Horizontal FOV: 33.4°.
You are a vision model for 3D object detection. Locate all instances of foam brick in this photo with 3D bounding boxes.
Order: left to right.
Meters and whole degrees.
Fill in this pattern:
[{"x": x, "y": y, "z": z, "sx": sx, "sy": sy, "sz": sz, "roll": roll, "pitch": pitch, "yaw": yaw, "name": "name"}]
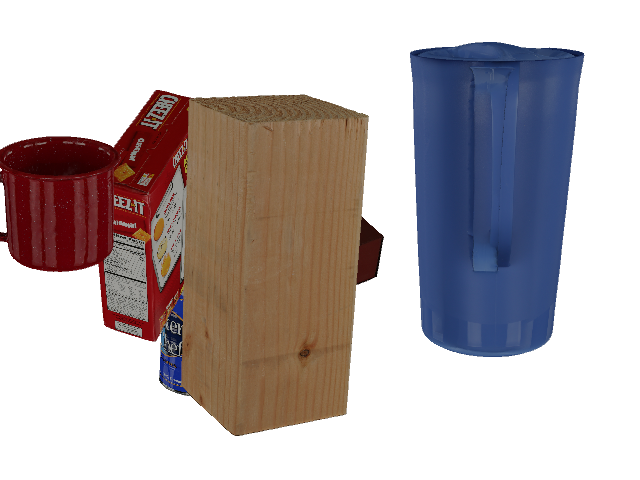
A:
[{"x": 0.015, "y": 0.002, "z": 1.013, "sx": 0.052, "sy": 0.051, "sz": 0.078, "roll": -20, "pitch": 44, "yaw": -30, "name": "foam brick"}]

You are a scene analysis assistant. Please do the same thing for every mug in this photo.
[{"x": -0.213, "y": -0.027, "z": 0.823, "sx": 0.117, "sy": 0.081, "sz": 0.093, "roll": -5, "pitch": 25, "yaw": -19, "name": "mug"}]

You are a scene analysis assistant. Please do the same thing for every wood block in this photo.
[{"x": -0.034, "y": 0.012, "z": 0.713, "sx": 0.090, "sy": 0.206, "sz": 0.090, "roll": -6, "pitch": 19, "yaw": -30, "name": "wood block"}]

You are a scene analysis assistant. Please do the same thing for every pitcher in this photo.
[{"x": 0.134, "y": -0.033, "z": 0.846, "sx": 0.149, "sy": 0.243, "sz": 0.145, "roll": -11, "pitch": 17, "yaw": -34, "name": "pitcher"}]

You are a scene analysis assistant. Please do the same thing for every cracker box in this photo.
[{"x": -0.177, "y": -0.026, "z": 1.137, "sx": 0.072, "sy": 0.214, "sz": 0.164, "roll": 14, "pitch": 44, "yaw": 9, "name": "cracker box"}]

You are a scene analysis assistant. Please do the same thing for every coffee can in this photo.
[{"x": -0.151, "y": 0.112, "z": 1.350, "sx": 0.103, "sy": 0.140, "sz": 0.103, "roll": 4, "pitch": 19, "yaw": -2, "name": "coffee can"}]
